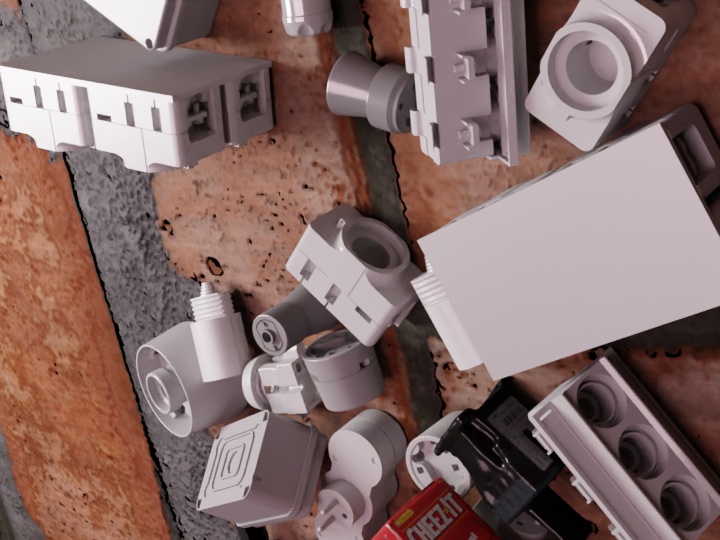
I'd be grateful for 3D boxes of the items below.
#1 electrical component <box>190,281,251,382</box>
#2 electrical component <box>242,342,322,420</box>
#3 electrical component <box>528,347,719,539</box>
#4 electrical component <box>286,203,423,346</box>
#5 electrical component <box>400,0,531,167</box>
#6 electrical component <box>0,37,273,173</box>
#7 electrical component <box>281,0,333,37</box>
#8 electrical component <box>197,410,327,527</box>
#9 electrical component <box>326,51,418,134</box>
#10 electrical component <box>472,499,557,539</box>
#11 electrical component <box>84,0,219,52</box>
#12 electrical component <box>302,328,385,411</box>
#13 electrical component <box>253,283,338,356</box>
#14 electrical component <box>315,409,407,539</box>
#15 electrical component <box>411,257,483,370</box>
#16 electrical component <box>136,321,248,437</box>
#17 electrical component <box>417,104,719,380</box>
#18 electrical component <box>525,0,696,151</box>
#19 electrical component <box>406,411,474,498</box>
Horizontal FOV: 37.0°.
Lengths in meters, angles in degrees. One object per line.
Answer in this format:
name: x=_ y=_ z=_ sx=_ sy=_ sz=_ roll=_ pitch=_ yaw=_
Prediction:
electrical component: x=-0.120 y=0.050 z=0.908 sx=0.043 sy=0.043 sz=0.081 roll=-13 pitch=90 yaw=41
electrical component: x=-0.063 y=0.092 z=0.886 sx=0.055 sy=0.048 sz=0.066 roll=-9 pitch=106 yaw=33
electrical component: x=0.171 y=0.124 z=0.704 sx=0.121 sy=0.079 sz=0.063 roll=51 pitch=155 yaw=6
electrical component: x=0.000 y=0.000 z=0.786 sx=0.089 sy=0.050 sz=0.055 roll=44 pitch=132 yaw=12
electrical component: x=0.064 y=-0.129 z=0.654 sx=0.078 sy=0.063 sz=0.121 roll=-125 pitch=26 yaw=-65
electrical component: x=-0.170 y=-0.128 z=0.818 sx=0.186 sy=0.105 sz=0.060 roll=15 pitch=120 yaw=32
electrical component: x=-0.038 y=-0.191 z=0.731 sx=0.035 sy=0.035 sz=0.061 roll=7 pitch=114 yaw=36
electrical component: x=-0.082 y=0.168 z=0.897 sx=0.057 sy=0.078 sz=0.113 roll=25 pitch=152 yaw=-23
electrical component: x=0.012 y=-0.118 z=0.721 sx=0.055 sy=0.045 sz=0.045 roll=22 pitch=124 yaw=28
electrical component: x=0.118 y=0.194 z=0.795 sx=0.077 sy=0.044 sz=0.079 roll=30 pitch=127 yaw=24
electrical component: x=-0.162 y=-0.223 z=0.797 sx=0.113 sy=0.057 sz=0.078 roll=38 pitch=130 yaw=17
electrical component: x=-0.011 y=0.077 z=0.832 sx=0.055 sy=0.055 sz=0.047 roll=-6 pitch=111 yaw=40
electrical component: x=-0.052 y=0.039 z=0.836 sx=0.044 sy=0.065 sz=0.044 roll=17 pitch=122 yaw=31
electrical component: x=-0.010 y=0.184 z=0.871 sx=0.052 sy=0.074 sz=0.138 roll=28 pitch=126 yaw=25
electrical component: x=0.068 y=0.024 z=0.749 sx=0.043 sy=0.043 sz=0.081 roll=-26 pitch=95 yaw=43
electrical component: x=-0.154 y=0.098 z=0.964 sx=0.099 sy=0.064 sz=0.099 roll=31 pitch=134 yaw=39
electrical component: x=0.141 y=-0.014 z=0.661 sx=0.186 sy=0.060 sz=0.105 roll=-26 pitch=95 yaw=43
electrical component: x=0.140 y=-0.119 z=0.612 sx=0.050 sy=0.056 sz=0.089 roll=39 pitch=130 yaw=16
electrical component: x=0.070 y=0.137 z=0.802 sx=0.055 sy=0.047 sz=0.055 roll=17 pitch=121 yaw=31
